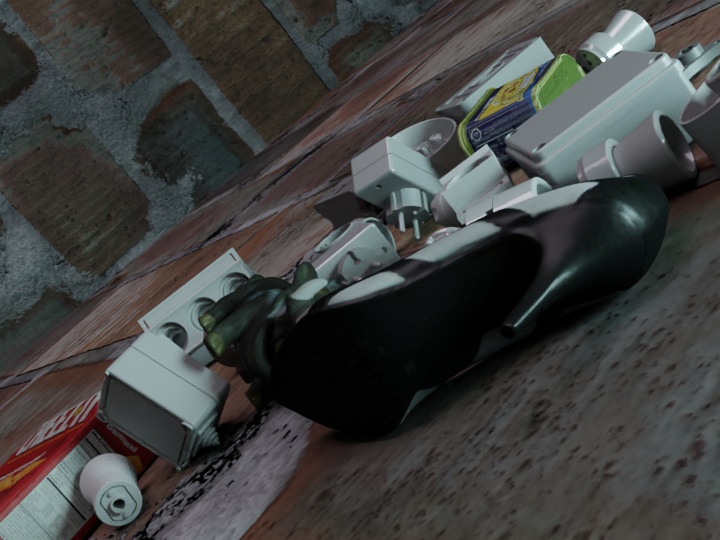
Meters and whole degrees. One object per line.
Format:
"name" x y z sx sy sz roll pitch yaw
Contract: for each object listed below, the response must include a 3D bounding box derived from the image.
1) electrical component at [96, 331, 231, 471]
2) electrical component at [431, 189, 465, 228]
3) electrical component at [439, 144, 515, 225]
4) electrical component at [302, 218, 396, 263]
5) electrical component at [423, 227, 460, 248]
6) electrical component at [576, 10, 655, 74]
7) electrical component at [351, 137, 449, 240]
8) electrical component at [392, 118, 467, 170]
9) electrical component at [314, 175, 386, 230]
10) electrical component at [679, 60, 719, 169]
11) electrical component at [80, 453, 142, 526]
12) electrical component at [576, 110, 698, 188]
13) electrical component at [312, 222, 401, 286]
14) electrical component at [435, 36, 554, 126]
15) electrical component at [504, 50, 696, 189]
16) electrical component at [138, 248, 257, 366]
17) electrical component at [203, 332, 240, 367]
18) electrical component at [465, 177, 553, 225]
"electrical component" -0.142 0.100 0.818 0.061 0.096 0.061 -50 -12 -44
"electrical component" 0.088 -0.056 0.848 0.061 0.035 0.035 -25 18 38
"electrical component" 0.090 -0.045 0.730 0.042 0.063 0.081 -38 11 12
"electrical component" -0.003 -0.021 0.961 0.077 0.044 0.079 -28 15 39
"electrical component" 0.057 0.006 0.688 0.048 0.048 0.062 -29 22 37
"electrical component" 0.221 -0.192 0.934 0.055 0.045 0.045 -42 12 -13
"electrical component" 0.039 -0.061 0.938 0.047 0.083 0.075 -30 53 35
"electrical component" 0.059 -0.103 1.034 0.099 0.064 0.099 -37 12 9
"electrical component" 0.003 -0.072 1.116 0.056 0.050 0.089 -44 13 -25
"electrical component" 0.225 -0.096 0.582 0.099 0.064 0.099 -48 3 3
"electrical component" -0.186 0.167 0.810 0.044 0.044 0.065 -41 17 -12
"electrical component" 0.161 -0.060 0.626 0.055 0.045 0.045 -31 14 32
"electrical component" 0.000 0.000 0.865 0.066 0.047 0.077 -40 11 -7
"electrical component" 0.141 -0.169 1.055 0.113 0.057 0.078 -41 12 -11
"electrical component" 0.160 -0.091 0.710 0.109 0.056 0.108 -37 12 5
"electrical component" -0.150 0.047 1.086 0.121 0.078 0.063 -37 -10 3
"electrical component" -0.107 0.055 0.961 0.047 0.055 0.055 -34 12 38
"electrical component" 0.099 -0.024 0.655 0.047 0.055 0.055 -28 15 27
